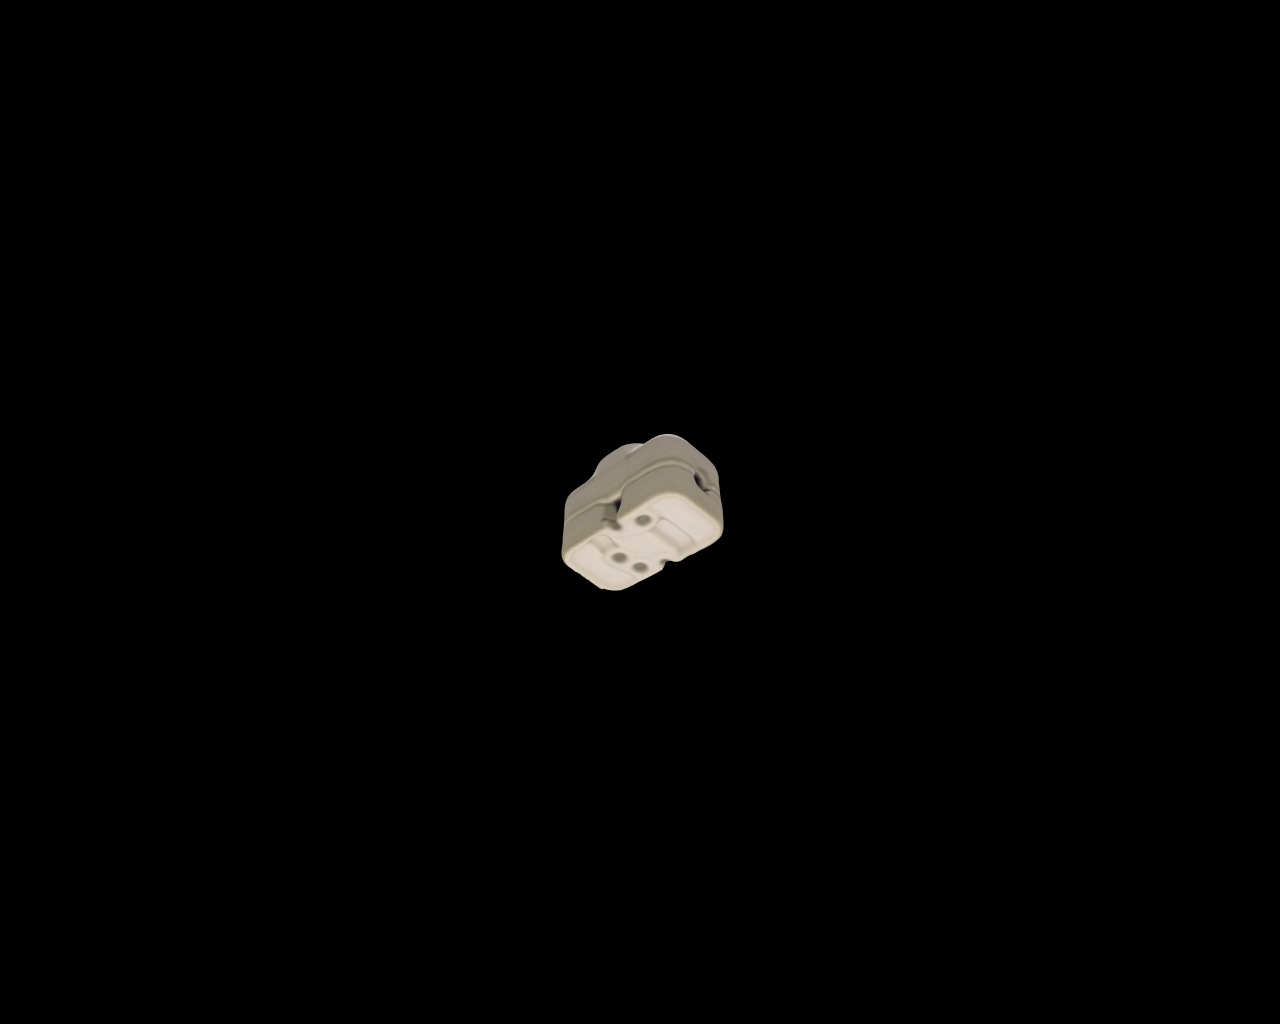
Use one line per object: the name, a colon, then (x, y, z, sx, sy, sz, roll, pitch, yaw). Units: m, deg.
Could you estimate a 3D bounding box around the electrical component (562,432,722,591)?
electrical component: (0.001, -0.003, 0.650, 0.095, 0.059, 0.053, -31, -50, 30)
